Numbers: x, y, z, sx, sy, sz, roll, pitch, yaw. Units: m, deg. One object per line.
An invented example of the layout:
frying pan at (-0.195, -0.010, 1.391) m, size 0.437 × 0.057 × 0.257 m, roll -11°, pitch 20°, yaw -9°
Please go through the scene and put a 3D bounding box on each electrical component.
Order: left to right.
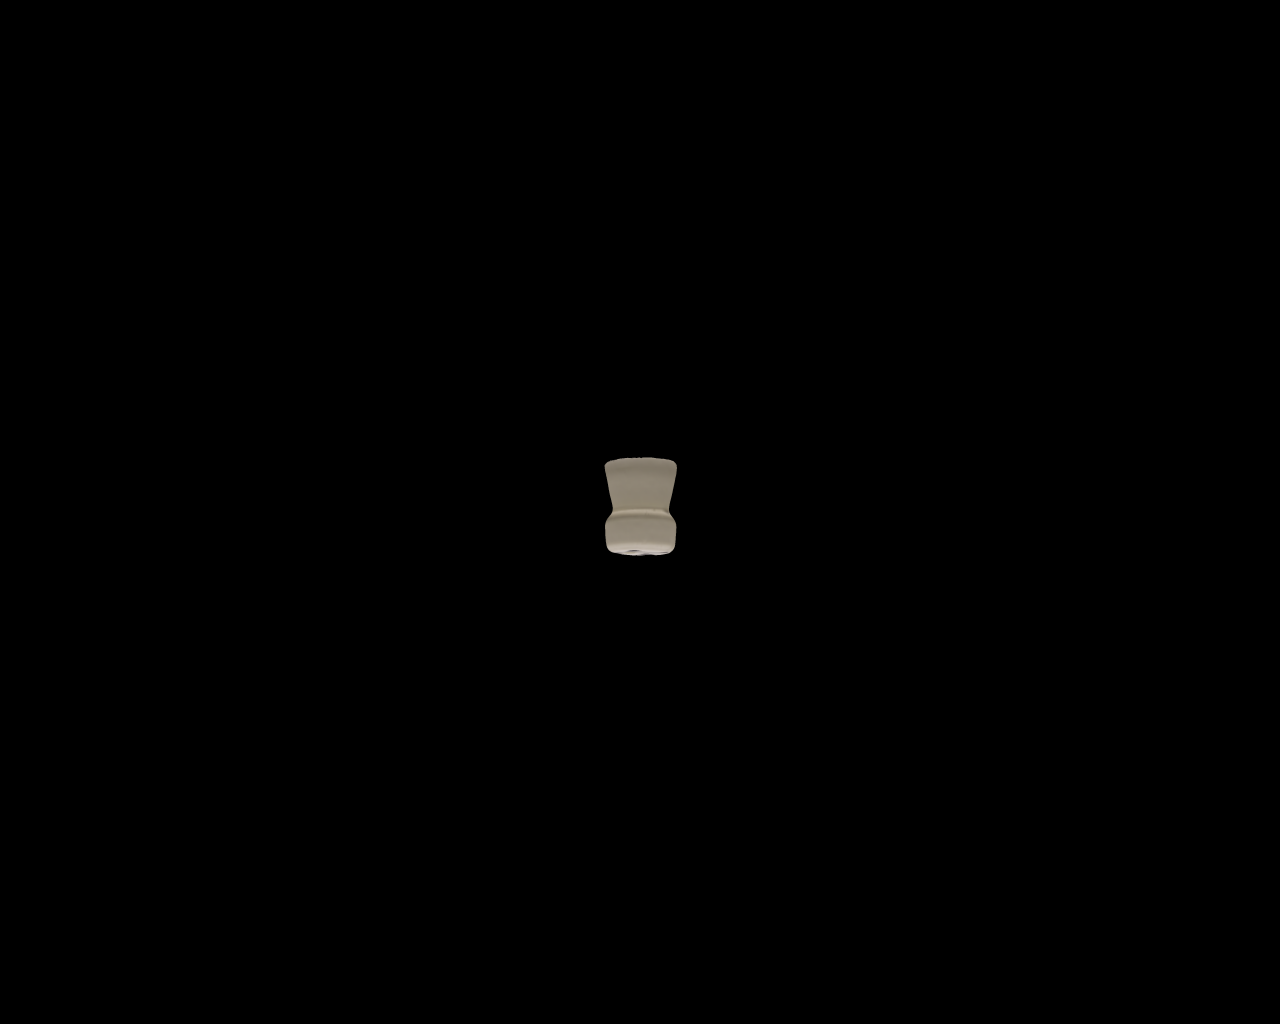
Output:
electrical component at (0.001, -0.003, 0.650) m, size 0.045 × 0.055 × 0.045 m, roll 0°, pitch -7°, yaw 0°
